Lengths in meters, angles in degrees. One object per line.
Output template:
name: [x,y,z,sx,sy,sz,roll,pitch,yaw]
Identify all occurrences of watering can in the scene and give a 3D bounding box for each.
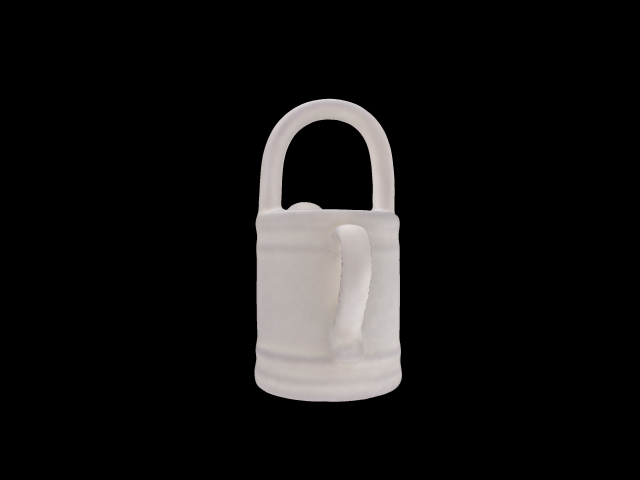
watering can: [0.001,0.001,0.399,0.101,0.194,0.172,0,0,-34]
